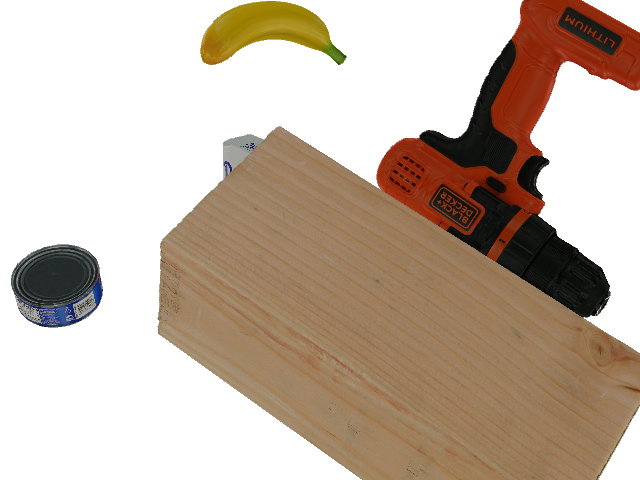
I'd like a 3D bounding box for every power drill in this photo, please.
[{"bbox_3d":[0.154,-0.063,0.726,0.184,0.188,0.057,35,11,14],"label":"power drill"}]

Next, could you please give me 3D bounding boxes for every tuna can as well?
[{"bbox_3d":[-0.259,0.045,1.053,0.086,0.034,0.086,0,43,0],"label":"tuna can"}]

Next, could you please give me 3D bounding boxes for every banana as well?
[{"bbox_3d":[-0.052,-0.204,1.042,0.197,0.070,0.037,-12,-33,-46],"label":"banana"}]

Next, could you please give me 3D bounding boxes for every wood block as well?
[{"bbox_3d":[0.033,0.051,0.495,0.206,0.090,0.090,33,-33,13],"label":"wood block"}]

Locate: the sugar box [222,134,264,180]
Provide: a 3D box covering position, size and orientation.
[{"bbox_3d":[-0.065,-0.017,1.150,0.048,0.176,0.093,-18,28,-33],"label":"sugar box"}]
